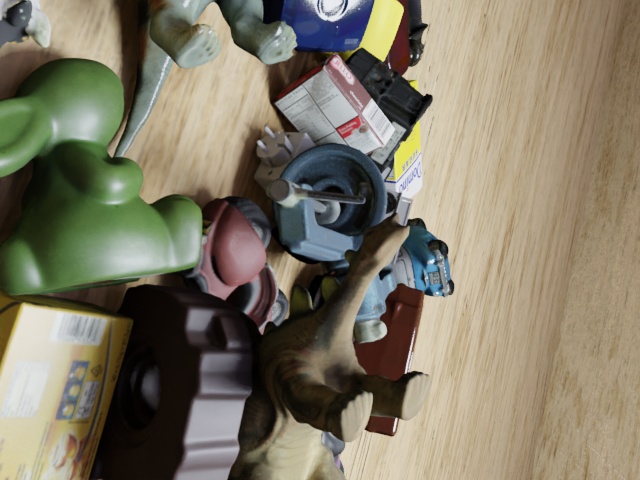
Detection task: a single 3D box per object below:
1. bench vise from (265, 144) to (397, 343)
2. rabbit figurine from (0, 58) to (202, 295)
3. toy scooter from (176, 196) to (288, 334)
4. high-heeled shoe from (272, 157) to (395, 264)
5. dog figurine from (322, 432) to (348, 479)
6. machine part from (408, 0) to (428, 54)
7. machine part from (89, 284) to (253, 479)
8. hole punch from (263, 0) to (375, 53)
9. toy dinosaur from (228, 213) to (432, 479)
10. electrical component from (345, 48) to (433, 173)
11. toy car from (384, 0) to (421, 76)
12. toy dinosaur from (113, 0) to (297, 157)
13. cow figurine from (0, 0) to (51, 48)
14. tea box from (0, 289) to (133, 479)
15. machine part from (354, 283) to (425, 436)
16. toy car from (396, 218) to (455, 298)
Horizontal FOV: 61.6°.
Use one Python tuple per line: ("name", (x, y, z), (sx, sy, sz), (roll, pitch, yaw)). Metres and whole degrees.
("bench vise", (0.009, -0.003, 0.530), (0.240, 0.129, 0.223), (20, 69, -70))
("rabbit figurine", (-0.187, -0.049, 0.390), (0.159, 0.121, 0.170), (-5, 83, -47))
("toy scooter", (-0.098, 0.054, 0.546), (0.135, 0.075, 0.183), (-45, 136, -36))
("high-heeled shoe", (0.015, -0.080, 0.702), (0.145, 0.086, 0.249), (18, 62, -25))
("dog figurine", (0.000, 0.301, 0.715), (0.219, 0.109, 0.191), (34, 67, -57))
("machine part", (0.133, -0.343, 0.811), (0.084, 0.039, 0.138), (-36, 127, -39))
("machine part", (-0.129, 0.119, 0.432), (0.056, 0.180, 0.179), (18, 83, -47))
("hole punch", (0.000, -0.258, 0.564), (0.142, 0.092, 0.115), (-8, 105, -30))
("toy dinosaur", (-0.043, 0.180, 0.462), (0.105, 0.199, 0.471), (9, 113, -38))
("electrical component", (0.051, -0.159, 0.650), (0.058, 0.134, 0.115), (-56, -179, -35))
("toy car", (0.093, -0.328, 0.744), (0.089, 0.053, 0.201), (-20, 114, -29))
("toy dinosaur", (-0.070, -0.260, 0.443), (0.405, 0.192, 0.131), (-38, 159, 3))
("cow figurine", (-0.226, -0.131, 0.323), (0.167, 0.068, 0.098), (-39, 137, -40))
("tea box", (-0.216, 0.127, 0.396), (0.098, 0.068, 0.169), (27, 77, -53))
("machine part", (0.089, 0.169, 0.771), (0.201, 0.087, 0.201), (62, 43, -70))
("toy car", (0.137, 0.037, 0.838), (0.103, 0.162, 0.109), (-16, 113, -4))
